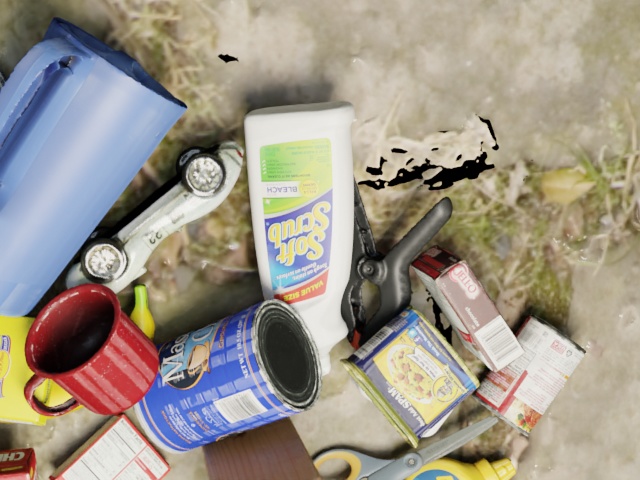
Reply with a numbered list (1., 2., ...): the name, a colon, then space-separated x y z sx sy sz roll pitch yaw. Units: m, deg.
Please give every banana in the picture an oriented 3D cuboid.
1. banana: -0.226 0.122 0.992 0.198 0.037 0.069 -35 96 -3

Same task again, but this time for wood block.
1. wood block: -0.048 0.228 0.951 0.090 0.206 0.090 -15 101 -8

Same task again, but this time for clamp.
1. clamp: 0.047 0.017 1.012 0.120 0.039 0.171 30 108 30

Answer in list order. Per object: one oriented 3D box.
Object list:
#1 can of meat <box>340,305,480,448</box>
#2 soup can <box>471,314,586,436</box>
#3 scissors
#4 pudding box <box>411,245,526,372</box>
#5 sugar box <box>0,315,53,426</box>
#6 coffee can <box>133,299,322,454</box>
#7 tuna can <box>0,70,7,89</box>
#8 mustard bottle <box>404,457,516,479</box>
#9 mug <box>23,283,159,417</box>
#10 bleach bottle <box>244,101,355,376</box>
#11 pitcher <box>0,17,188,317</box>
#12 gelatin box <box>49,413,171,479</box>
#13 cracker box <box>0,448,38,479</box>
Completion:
1. can of meat: 0.083 0.123 0.974 0.084 0.057 0.102 -40 97 -7
2. soup can: 0.206 0.132 1.054 0.068 0.068 0.102 35 91 -13
3. scissors: 0.071 0.211 1.051 0.201 0.016 0.096 -40 67 -12
4. pudding box: 0.140 0.064 1.020 0.039 0.090 0.113 -33 103 -3
5. sugar box: -0.325 0.107 0.940 0.176 0.048 0.093 7 75 -5
6. coffee can: -0.084 0.123 0.953 0.140 0.102 0.103 -23 104 26
7. tuna can: -0.315 -0.123 0.939 0.086 0.034 0.086 -2 99 -10
8. mustard bottle: 0.109 0.272 1.060 0.191 0.058 0.096 -29 81 -6
9. mug: -0.199 0.106 0.912 0.117 0.093 0.081 -45 137 -10
10. bleach bottle: -0.008 0.003 0.979 0.102 0.068 0.251 -4 104 9
11. pitcher: -0.236 -0.059 0.905 0.149 0.145 0.243 32 97 -28
12. gelatin box: -0.196 0.218 1.002 0.089 0.030 0.073 -44 104 -23
13. cracker box: -0.321 0.298 0.927 0.164 0.072 0.214 -5 101 -10
